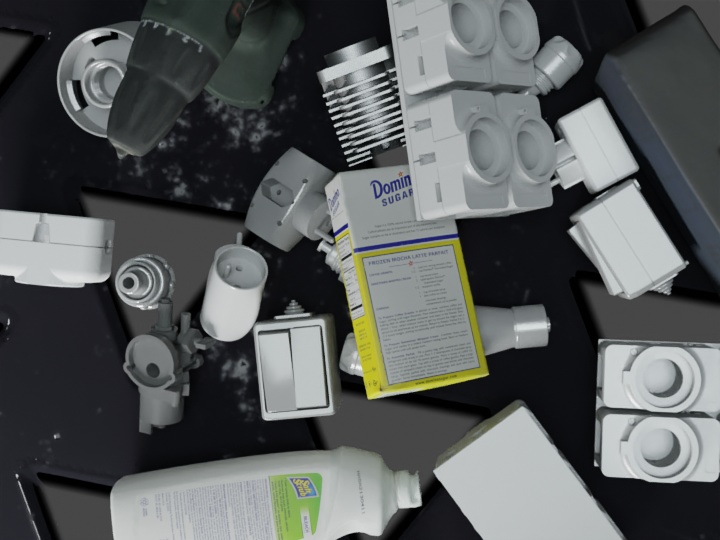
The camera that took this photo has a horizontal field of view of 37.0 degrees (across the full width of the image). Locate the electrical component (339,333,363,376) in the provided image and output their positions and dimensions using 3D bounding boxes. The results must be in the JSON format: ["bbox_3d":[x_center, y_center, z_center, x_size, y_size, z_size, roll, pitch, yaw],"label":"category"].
[{"bbox_3d":[0.015,0.075,0.894,0.061,0.035,0.035,15,92,3],"label":"electrical component"}]

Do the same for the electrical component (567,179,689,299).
[{"bbox_3d":[0.214,-0.016,0.860,0.061,0.062,0.096,-32,88,5],"label":"electrical component"}]

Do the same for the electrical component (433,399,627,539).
[{"bbox_3d":[0.140,0.191,0.870,0.089,0.062,0.150,-37,87,5],"label":"electrical component"}]

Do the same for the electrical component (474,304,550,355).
[{"bbox_3d":[0.122,0.048,0.881,0.065,0.044,0.044,-5,90,1],"label":"electrical component"}]

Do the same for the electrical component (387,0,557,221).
[{"bbox_3d":[0.090,-0.136,0.838,0.060,0.105,0.186,-11,86,47],"label":"electrical component"}]

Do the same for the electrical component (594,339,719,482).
[{"bbox_3d":[0.286,0.113,0.855,0.186,0.060,0.105,2,91,6],"label":"electrical component"}]

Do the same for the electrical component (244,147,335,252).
[{"bbox_3d":[-0.045,-0.050,0.887,0.079,0.043,0.077,34,94,29],"label":"electrical component"}]

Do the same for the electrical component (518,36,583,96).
[{"bbox_3d":[0.151,-0.159,0.879,0.035,0.035,0.061,45,97,4],"label":"electrical component"}]

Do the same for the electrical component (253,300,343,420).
[{"bbox_3d":[-0.052,0.073,0.888,0.062,0.061,0.096,-6,90,6],"label":"electrical component"}]

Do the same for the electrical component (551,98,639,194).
[{"bbox_3d":[0.174,-0.090,0.870,0.077,0.047,0.065,-28,88,6],"label":"electrical component"}]

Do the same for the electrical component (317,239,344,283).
[{"bbox_3d":[0.000,0.000,0.892,0.078,0.040,0.040,34,94,4],"label":"electrical component"}]

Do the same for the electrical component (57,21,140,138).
[{"bbox_3d":[-0.203,-0.160,0.911,0.099,0.064,0.099,3,103,12],"label":"electrical component"}]

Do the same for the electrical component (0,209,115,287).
[{"bbox_3d":[-0.260,-0.017,0.911,0.095,0.054,0.059,5,91,6],"label":"electrical component"}]

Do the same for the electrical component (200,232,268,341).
[{"bbox_3d":[-0.104,0.006,0.891,0.043,0.077,0.079,9,52,-12],"label":"electrical component"}]

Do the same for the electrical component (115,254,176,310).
[{"bbox_3d":[-0.184,0.010,0.899,0.048,0.062,0.048,0,91,6],"label":"electrical component"}]
